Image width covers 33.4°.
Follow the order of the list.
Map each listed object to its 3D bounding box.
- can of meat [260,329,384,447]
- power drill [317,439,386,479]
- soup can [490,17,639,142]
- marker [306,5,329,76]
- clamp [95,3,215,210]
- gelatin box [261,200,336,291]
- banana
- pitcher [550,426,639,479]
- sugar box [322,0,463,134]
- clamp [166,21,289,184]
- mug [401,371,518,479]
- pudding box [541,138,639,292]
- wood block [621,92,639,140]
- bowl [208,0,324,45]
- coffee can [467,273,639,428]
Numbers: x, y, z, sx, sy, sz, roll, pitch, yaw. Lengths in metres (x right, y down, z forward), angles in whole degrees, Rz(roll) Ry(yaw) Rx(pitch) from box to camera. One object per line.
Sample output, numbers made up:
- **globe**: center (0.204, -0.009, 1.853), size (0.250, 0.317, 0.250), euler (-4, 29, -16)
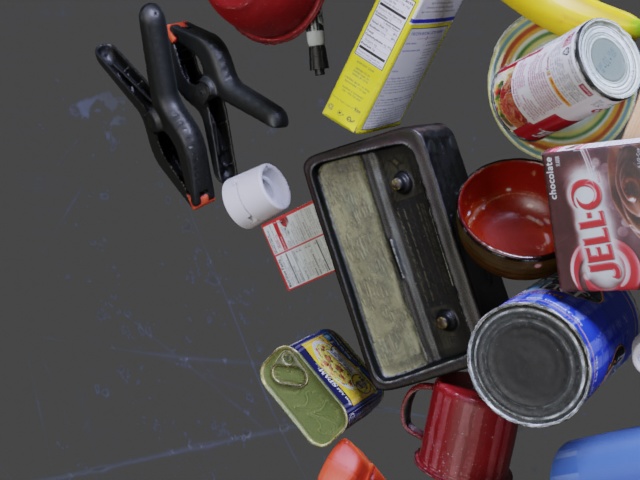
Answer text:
- **can of meat**: center (0.004, 0.142, 1.051), size (0.102, 0.083, 0.058), euler (49, 121, 13)
- **power drill**: center (0.091, 0.253, 0.988), size (0.188, 0.057, 0.184), euler (23, 157, 32)
- **soup can**: center (0.192, -0.124, 0.837), size (0.102, 0.068, 0.068), euler (-25, 87, 57)
- **marker**: center (-0.007, -0.217, 1.015), size (0.020, 0.020, 0.121), euler (-1, 100, 32)
- **clamp**: center (-0.167, -0.132, 1.108), size (0.165, 0.036, 0.210), euler (2, 116, 60)
- **gelatin box**: center (-0.007, 0.001, 1.059), size (0.089, 0.030, 0.073), euler (-25, 89, 34)
- **banana**: center (0.177, -0.203, 0.849), size (0.198, 0.037, 0.070), euler (31, 148, 10)
- **pitcher**: center (0.315, 0.209, 0.850), size (0.243, 0.149, 0.145), euler (-18, 130, 37)
- **sugar box**: center (0.073, -0.180, 0.930), size (0.048, 0.093, 0.176), euler (34, 116, 19)
- **clamp**: center (-0.108, -0.143, 1.084), size (0.171, 0.039, 0.120), euler (53, 127, 18)
- **mug**: center (0.128, 0.168, 0.980), size (0.117, 0.093, 0.081), euler (17, 105, 32)
- **pudding box**: center (0.221, -0.018, 0.801), size (0.090, 0.039, 0.113), euler (-4, 99, 34)
- **wood block**: center (0.290, -0.079, 0.821), size (0.091, 0.090, 0.206), euler (26, 114, 25)
- **bowl**: center (-0.066, -0.264, 1.004), size (0.162, 0.055, 0.162), euler (12, 109, 39)
- **coffee can**: center (0.196, 0.084, 0.885), size (0.103, 0.140, 0.103), euler (8, 105, 30)
